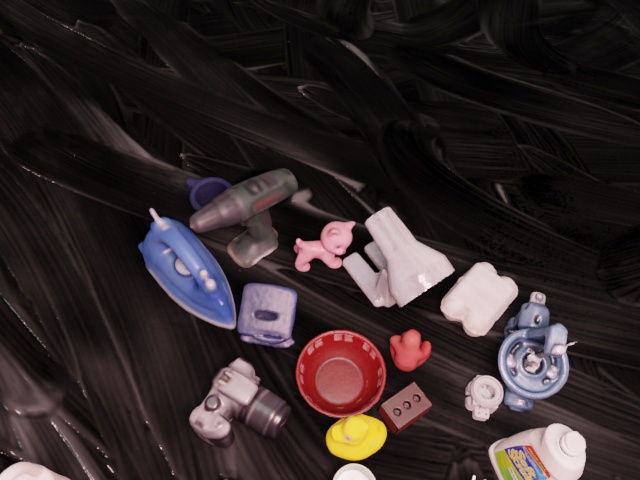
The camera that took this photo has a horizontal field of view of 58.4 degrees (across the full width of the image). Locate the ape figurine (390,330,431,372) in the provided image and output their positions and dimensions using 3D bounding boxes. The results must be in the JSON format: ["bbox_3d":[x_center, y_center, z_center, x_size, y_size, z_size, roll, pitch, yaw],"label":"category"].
[{"bbox_3d":[0.165,0.195,1.052,0.077,0.092,0.076,28,61,14],"label":"ape figurine"}]

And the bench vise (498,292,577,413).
[{"bbox_3d":[0.370,0.174,1.000,0.121,0.220,0.207,-1,58,-3],"label":"bench vise"}]

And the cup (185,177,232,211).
[{"bbox_3d":[-0.231,-0.076,1.199,0.117,0.095,0.092,32,62,16],"label":"cup"}]

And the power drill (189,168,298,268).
[{"bbox_3d":[-0.141,-0.037,1.112,0.230,0.208,0.075,-38,67,-22],"label":"power drill"}]

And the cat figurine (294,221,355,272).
[{"bbox_3d":[0.011,0.004,1.147,0.128,0.118,0.067,-7,59,-7],"label":"cat figurine"}]

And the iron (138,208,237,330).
[{"bbox_3d":[-0.246,0.051,1.092,0.119,0.141,0.257,-37,67,-22],"label":"iron"}]

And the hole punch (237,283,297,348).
[{"bbox_3d":[-0.096,0.142,1.073,0.108,0.091,0.101,8,58,2],"label":"hole punch"}]

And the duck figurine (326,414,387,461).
[{"bbox_3d":[0.064,0.327,0.970,0.104,0.086,0.077,-6,59,-6],"label":"duck figurine"}]

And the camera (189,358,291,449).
[{"bbox_3d":[-0.129,0.289,0.975,0.136,0.101,0.143,28,61,14],"label":"camera"}]

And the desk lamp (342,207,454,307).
[{"bbox_3d":[0.139,0.046,1.071,0.118,0.213,0.203,-31,64,-19],"label":"desk lamp"}]

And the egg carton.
[{"bbox_3d":[0.311,0.114,1.122,0.107,0.069,0.150,37,64,19],"label":"egg carton"}]

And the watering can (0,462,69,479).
[{"bbox_3d":[-0.427,0.386,0.846,0.173,0.194,0.101,3,58,-1],"label":"watering can"}]
